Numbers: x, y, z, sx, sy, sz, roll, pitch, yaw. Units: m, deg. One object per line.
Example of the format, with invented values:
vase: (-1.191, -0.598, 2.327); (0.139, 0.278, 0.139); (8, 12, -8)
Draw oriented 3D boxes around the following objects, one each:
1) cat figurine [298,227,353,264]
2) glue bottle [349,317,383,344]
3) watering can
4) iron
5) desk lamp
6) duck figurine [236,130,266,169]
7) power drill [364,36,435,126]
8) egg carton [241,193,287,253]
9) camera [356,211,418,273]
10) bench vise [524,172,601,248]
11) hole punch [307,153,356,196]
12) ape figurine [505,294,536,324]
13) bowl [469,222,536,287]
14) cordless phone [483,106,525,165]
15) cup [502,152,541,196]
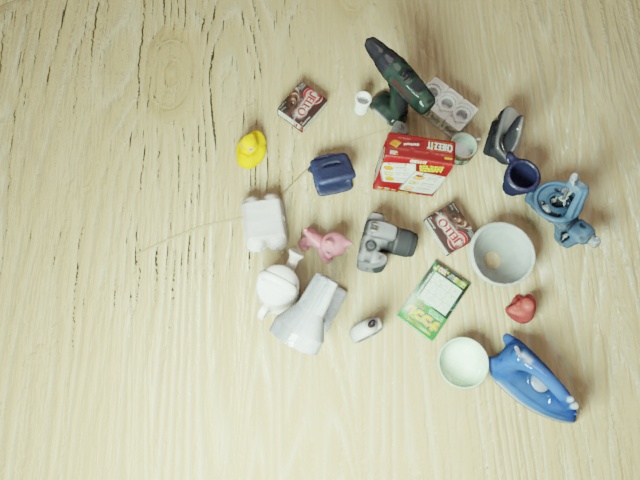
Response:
cat figurine: (0.013, 0.005, 1.402); (0.127, 0.118, 0.067); (27, 74, 5)
glue bottle: (0.112, 0.202, 1.322); (0.078, 0.173, 0.037); (-22, 76, -9)
watering can: (-0.096, 0.101, 1.327); (0.101, 0.194, 0.173); (7, 73, -1)
iron: (0.516, 0.332, 1.326); (0.258, 0.141, 0.119); (41, 76, 8)
desk lamp: (-0.021, 0.162, 1.304); (0.118, 0.213, 0.203); (28, 74, 5)
duck figurine: (-0.179, -0.245, 1.479); (0.077, 0.086, 0.105); (23, 74, 4)
power drill: (0.191, -0.394, 1.482); (0.229, 0.208, 0.076); (42, 76, 9)
egg carton: (-0.138, -0.043, 1.432); (0.107, 0.069, 0.150); (-9, 74, -6)
camera: (0.169, 0.010, 1.419); (0.137, 0.101, 0.143); (14, 73, 1)
bench vise: (0.627, -0.082, 1.412); (0.207, 0.220, 0.121); (32, 75, 6)
hole punch: (0.029, -0.177, 1.470); (0.109, 0.091, 0.101); (-14, 75, -7)
ape figurine: (0.498, 0.164, 1.399); (0.078, 0.092, 0.076); (-10, 74, -6)
bowl: (0.447, 0.042, 1.441); (0.167, 0.075, 0.167); (1, 74, -3)
cordless phone: (0.503, -0.292, 1.484); (0.094, 0.185, 0.148); (16, 73, 2)
cup: (0.507, -0.164, 1.494); (0.092, 0.095, 0.117); (-25, 77, -10)
